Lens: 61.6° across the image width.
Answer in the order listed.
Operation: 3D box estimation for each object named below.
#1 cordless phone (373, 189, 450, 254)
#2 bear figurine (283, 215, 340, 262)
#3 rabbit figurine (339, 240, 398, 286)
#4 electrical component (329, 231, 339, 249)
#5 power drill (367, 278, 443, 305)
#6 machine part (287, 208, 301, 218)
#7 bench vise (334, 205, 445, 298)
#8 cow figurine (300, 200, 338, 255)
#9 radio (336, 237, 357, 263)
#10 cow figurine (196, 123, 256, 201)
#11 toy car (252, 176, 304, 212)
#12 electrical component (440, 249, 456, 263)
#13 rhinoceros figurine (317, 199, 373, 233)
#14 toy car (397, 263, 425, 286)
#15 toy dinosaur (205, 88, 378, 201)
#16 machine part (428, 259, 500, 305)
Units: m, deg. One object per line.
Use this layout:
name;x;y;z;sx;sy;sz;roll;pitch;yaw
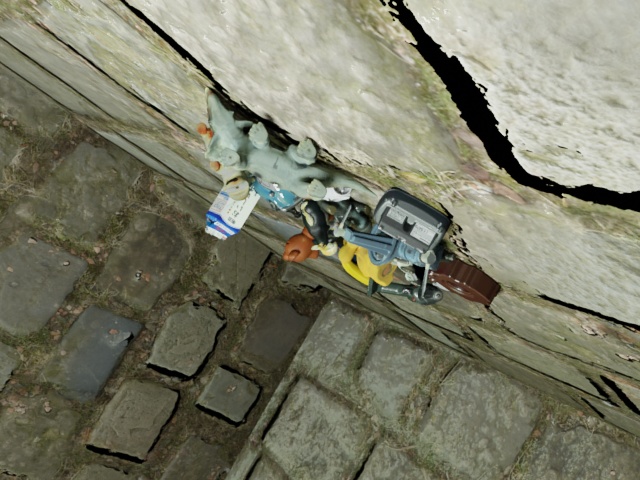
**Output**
cordless phone;0.180;-0.038;1.116;0.147;0.088;0.184;29;-177;1
bear figurine;-0.007;-0.007;1.459;0.132;0.196;0.120;31;168;-11
rabbit figurine;0.119;0.034;1.443;0.162;0.121;0.173;5;-148;-45
electrical component;0.042;-0.021;1.617;0.048;0.075;0.119;27;174;19
power drill;0.242;0.143;1.575;0.207;0.086;0.232;4;176;2
machine part;-0.106;-0.117;1.564;0.139;0.039;0.084;48;180;-4
bench vise;0.150;0.011;1.217;0.240;0.128;0.224;14;-162;-22
cow figurine;0.000;-0.029;1.346;0.098;0.068;0.167;-54;-54;-65
radio;0.138;0.036;1.632;0.131;0.073;0.229;27;169;25
cow figurine;-0.223;-0.185;1.295;0.127;0.085;0.195;36;-148;-82
toy car;-0.107;-0.151;1.335;0.162;0.109;0.102;38;155;36
electrical component;0.280;0.029;1.278;0.063;0.021;0.094;35;171;-23
rhinoceros figurine;0.063;-0.064;1.306;0.190;0.073;0.112;37;168;-35
toy car;0.248;0.064;1.410;0.056;0.073;0.201;22;168;26
toy dinosaur;-0.085;-0.163;1.129;0.405;0.131;0.192;27;-176;-9
machine part;0.354;0.101;1.336;0.179;0.056;0.179;28;171;5
